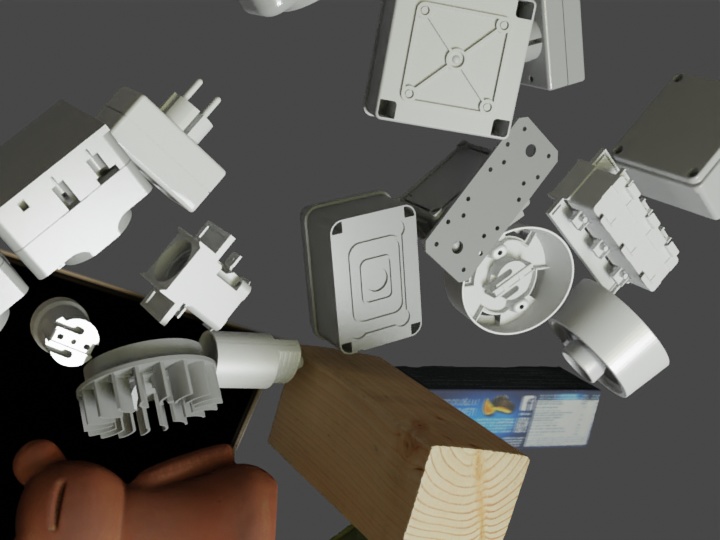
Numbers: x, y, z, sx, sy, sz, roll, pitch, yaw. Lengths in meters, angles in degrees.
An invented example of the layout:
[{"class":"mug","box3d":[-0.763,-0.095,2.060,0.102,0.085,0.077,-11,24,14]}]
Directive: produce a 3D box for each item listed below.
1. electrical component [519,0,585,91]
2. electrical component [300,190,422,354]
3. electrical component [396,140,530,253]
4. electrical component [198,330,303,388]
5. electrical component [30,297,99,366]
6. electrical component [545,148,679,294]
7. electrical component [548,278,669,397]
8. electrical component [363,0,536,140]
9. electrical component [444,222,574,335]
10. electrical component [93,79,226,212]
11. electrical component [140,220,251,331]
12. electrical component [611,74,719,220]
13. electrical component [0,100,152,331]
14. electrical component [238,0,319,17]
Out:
[{"class":"electrical component","box3d":[0.136,-0.188,0.871,0.076,0.047,0.083,-19,115,-24]},{"class":"electrical component","box3d":[0.000,0.000,0.848,0.078,0.057,0.113,-15,113,-25]},{"class":"electrical component","box3d":[0.081,-0.049,0.876,0.096,0.062,0.061,-41,122,-12]},{"class":"electrical component","box3d":[-0.082,0.070,0.833,0.081,0.043,0.043,5,103,-31]},{"class":"electrical component","box3d":[-0.205,0.044,0.750,0.040,0.046,0.040,-9,109,-27]},{"class":"electrical component","box3d":[0.231,-0.038,0.966,0.078,0.063,0.121,-48,123,-8]},{"class":"electrical component","box3d":[0.217,0.067,0.970,0.060,0.108,0.108,-43,122,-4]},{"class":"electrical component","box3d":[0.067,-0.161,0.816,0.109,0.056,0.108,8,103,-11]},{"class":"electrical component","box3d":[0.124,0.005,0.917,0.099,0.064,0.099,-10,111,-27]},{"class":"electrical component","box3d":[-0.128,-0.098,0.748,0.075,0.047,0.083,-50,123,-7]},{"class":"electrical component","box3d":[-0.119,0.008,0.792,0.081,0.042,0.064,-51,125,-6]},{"class":"electrical component","box3d":[0.300,-0.111,0.955,0.108,0.109,0.056,-49,126,-7]},{"class":"electrical component","box3d":[-0.230,-0.020,0.680,0.186,0.105,0.060,-41,122,-12]},{"class":"electrical component","box3d":[-0.047,-0.220,0.750,0.095,0.054,0.059,-38,121,-14]}]
